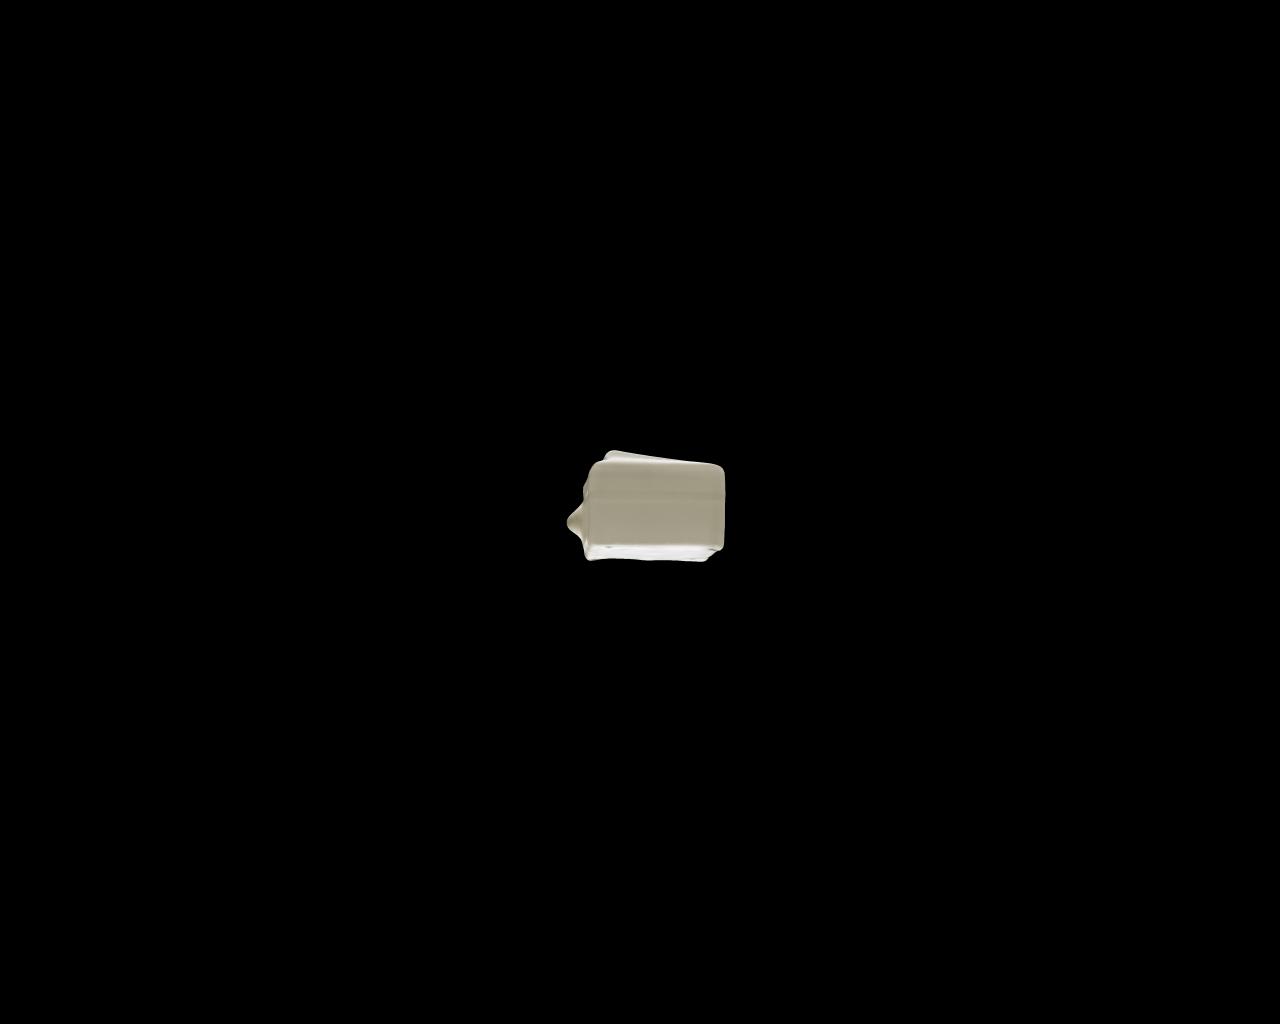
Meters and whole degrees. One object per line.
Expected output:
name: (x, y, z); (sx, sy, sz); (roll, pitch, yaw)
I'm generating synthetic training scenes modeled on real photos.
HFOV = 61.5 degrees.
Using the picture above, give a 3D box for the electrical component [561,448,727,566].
electrical component: (0.001, -0.003, 0.650); (0.096, 0.061, 0.061); (1, -11, -7)
